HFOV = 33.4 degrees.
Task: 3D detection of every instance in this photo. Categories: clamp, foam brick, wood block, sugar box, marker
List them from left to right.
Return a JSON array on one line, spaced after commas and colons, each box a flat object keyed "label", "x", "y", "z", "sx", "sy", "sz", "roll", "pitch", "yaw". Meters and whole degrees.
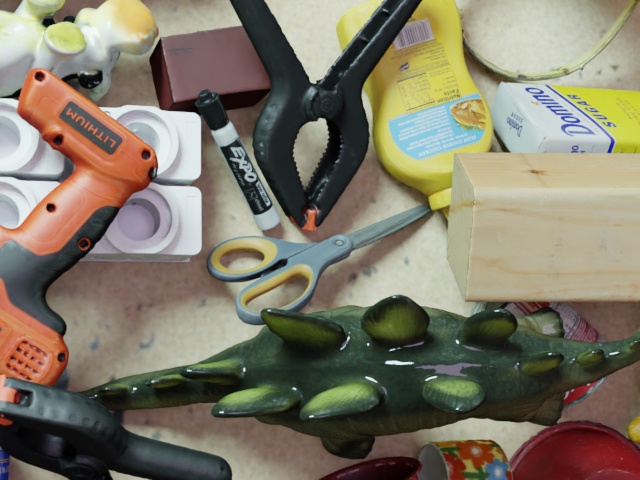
[{"label": "clamp", "x": -0.140, "y": 0.136, "z": 0.695, "sx": 0.120, "sy": 0.171, "sz": 0.039, "roll": -20, "pitch": 49, "yaw": 19}, {"label": "foam brick", "x": -0.084, "y": -0.127, "z": 0.810, "sx": 0.078, "sy": 0.051, "sz": 0.053, "roll": -11, "pitch": 85, "yaw": -18}, {"label": "marker", "x": -0.061, "y": -0.059, "z": 0.796, "sx": 0.020, "sy": 0.020, "sz": 0.121, "roll": -37, "pitch": 123, "yaw": -18}, {"label": "clamp", "x": -0.011, "y": -0.110, "z": 0.789, "sx": 0.164, "sy": 0.036, "sz": 0.210, "roll": 4, "pitch": 109, "yaw": -28}, {"label": "wood block", "x": 0.205, "y": -0.011, "z": 0.794, "sx": 0.206, "sy": 0.091, "sz": 0.090, "roll": 0, "pitch": 112, "yaw": -2}, {"label": "sugar box", "x": 0.238, "y": -0.088, "z": 0.880, "sx": 0.176, "sy": 0.093, "sz": 0.048, "roll": 3, "pitch": 125, "yaw": -19}]

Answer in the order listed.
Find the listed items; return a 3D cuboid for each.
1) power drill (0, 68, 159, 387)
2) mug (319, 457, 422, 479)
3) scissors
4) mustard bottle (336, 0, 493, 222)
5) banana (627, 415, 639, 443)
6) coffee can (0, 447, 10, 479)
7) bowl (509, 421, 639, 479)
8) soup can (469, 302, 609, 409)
[{"label": "power drill", "x": -0.209, "y": -0.016, "z": 0.690, "sx": 0.184, "sy": 0.057, "sz": 0.187, "roll": 36, "pitch": 80, "yaw": -15}, {"label": "mug", "x": 0.032, "y": 0.218, "z": 0.778, "sx": 0.117, "sy": 0.093, "sz": 0.081, "roll": -19, "pitch": 94, "yaw": -37}, {"label": "scissors", "x": -0.005, "y": 0.001, "z": 0.829, "sx": 0.096, "sy": 0.016, "sz": 0.201, "roll": 29, "pitch": 45, "yaw": 25}, {"label": "mustard bottle", "x": 0.086, "y": -0.101, "z": 0.853, "sx": 0.096, "sy": 0.058, "sz": 0.191, "roll": -18, "pitch": 89, "yaw": -13}, {"label": "banana", "x": 0.355, "y": 0.168, "z": 0.911, "sx": 0.197, "sy": 0.037, "sz": 0.069, "roll": 22, "pitch": 75, "yaw": -13}, {"label": "coffee can", "x": -0.256, "y": 0.200, "z": 0.689, "sx": 0.102, "sy": 0.103, "sz": 0.140, "roll": 4, "pitch": 82, "yaw": -16}, {"label": "bowl", "x": 0.222, "y": 0.228, "z": 0.855, "sx": 0.162, "sy": 0.055, "sz": 0.162, "roll": 2, "pitch": 83, "yaw": -16}, {"label": "soup can", "x": 0.178, "y": 0.076, "z": 0.854, "sx": 0.102, "sy": 0.069, "sz": 0.068, "roll": 44, "pitch": 73, "yaw": -7}]
